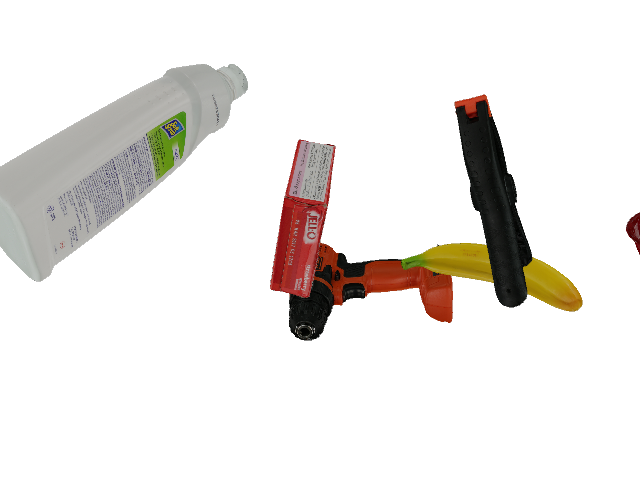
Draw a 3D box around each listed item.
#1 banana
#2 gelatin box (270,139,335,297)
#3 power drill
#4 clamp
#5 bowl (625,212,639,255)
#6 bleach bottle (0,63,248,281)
[{"bbox_3d":[0.184,0.035,1.098,0.198,0.037,0.069,11,38,33],"label":"banana"},{"bbox_3d":[-0.011,-0.016,0.723,0.030,0.073,0.089,10,31,-2],"label":"gelatin box"},{"bbox_3d":[0.058,0.058,1.234,0.187,0.057,0.184,1,28,5],"label":"power drill"},{"bbox_3d":[0.144,-0.031,0.879,0.039,0.171,0.120,-17,20,12],"label":"clamp"},{"bbox_3d":[0.403,0.013,1.119,0.162,0.055,0.162,-3,23,1],"label":"bowl"},{"bbox_3d":[-0.164,-0.074,0.915,0.250,0.102,0.068,-37,61,-26],"label":"bleach bottle"}]
